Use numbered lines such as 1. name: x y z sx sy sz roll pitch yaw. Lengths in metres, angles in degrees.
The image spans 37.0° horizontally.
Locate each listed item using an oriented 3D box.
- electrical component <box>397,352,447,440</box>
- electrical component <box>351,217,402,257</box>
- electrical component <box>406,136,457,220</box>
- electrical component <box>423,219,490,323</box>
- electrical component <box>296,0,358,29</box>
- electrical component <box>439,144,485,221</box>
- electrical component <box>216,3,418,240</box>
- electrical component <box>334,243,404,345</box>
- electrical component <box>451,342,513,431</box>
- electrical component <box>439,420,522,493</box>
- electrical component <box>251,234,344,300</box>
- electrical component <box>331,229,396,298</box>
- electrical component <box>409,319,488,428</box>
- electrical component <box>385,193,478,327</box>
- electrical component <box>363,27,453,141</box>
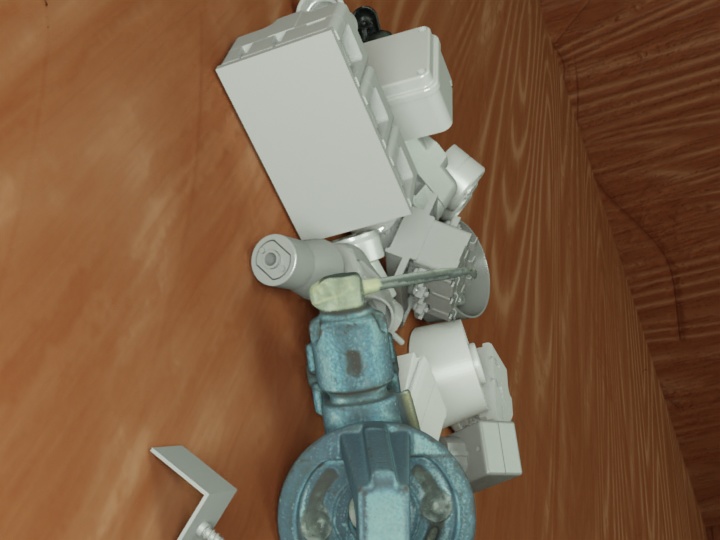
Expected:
1. electrical component: 0.021 0.109 0.798 0.096 0.062 0.061 -61 133 -63
2. electrical component: 0.017 -0.035 0.924 0.062 0.048 0.048 63 21 -52
3. electrical component: 0.039 -0.086 0.951 0.095 0.054 0.059 47 66 -32
4. electrical component: 0.083 0.003 1.048 0.099 0.064 0.099 -15 90 -71
5. electrical component: -0.026 -0.217 0.942 0.065 0.044 0.044 -4 80 -76
6. electrical component: 0.074 -0.090 1.068 0.074 0.052 0.138 40 -10 6
7. electrical component: -0.026 -0.106 0.780 0.061 0.089 0.150 -76 146 -54
8. electrical component: 0.005 0.028 0.790 0.079 0.043 0.077 42 12 -32
9. electrical component: 0.121 0.129 1.083 0.055 0.050 0.089 55 27 -44
10. electrical component: 0.084 0.163 0.932 0.076 0.083 0.047 7 64 -29
11. electrical component: -0.044 -0.004 0.732 0.065 0.044 0.044 14 63 -63
12. electrical component: 0.000 0.000 0.846 0.045 0.045 0.055 -31 106 -70
13. electrical component: 0.083 0.097 1.018 0.099 0.064 0.099 -17 90 -85
14. electrical component: 0.060 -0.001 0.912 0.121 0.063 0.078 82 31 -68
15. electrical component: 0.016 -0.149 0.898 0.078 0.113 0.057 -86 156 -43
